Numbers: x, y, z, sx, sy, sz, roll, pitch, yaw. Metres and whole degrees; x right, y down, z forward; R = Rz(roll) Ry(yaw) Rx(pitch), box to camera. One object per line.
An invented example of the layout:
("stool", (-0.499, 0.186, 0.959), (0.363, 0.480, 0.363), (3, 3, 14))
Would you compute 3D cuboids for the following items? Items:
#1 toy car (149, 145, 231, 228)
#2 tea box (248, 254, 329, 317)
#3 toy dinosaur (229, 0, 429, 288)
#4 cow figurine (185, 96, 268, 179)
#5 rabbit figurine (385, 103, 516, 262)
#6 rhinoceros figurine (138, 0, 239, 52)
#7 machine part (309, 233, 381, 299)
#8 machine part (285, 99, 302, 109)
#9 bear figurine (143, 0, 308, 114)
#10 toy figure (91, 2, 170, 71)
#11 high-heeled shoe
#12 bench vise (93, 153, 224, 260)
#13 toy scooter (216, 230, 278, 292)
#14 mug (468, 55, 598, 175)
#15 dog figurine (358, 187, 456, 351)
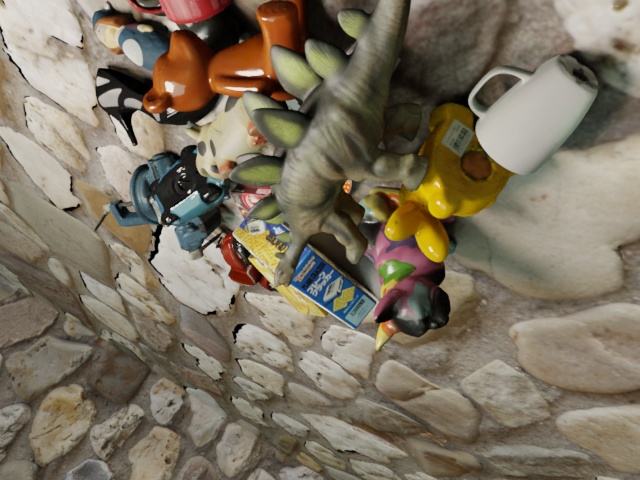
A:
("toy car", (-0.214, -0.087, 0.940), (0.161, 0.103, 0.109), (-38, 68, 19))
("tea box", (-0.047, 0.070, 1.051), (0.098, 0.068, 0.169), (2, 139, 52))
("toy dinosaur", (0.015, -0.109, 0.574), (0.198, 0.105, 0.471), (11, 130, -20))
("cow figurine", (-0.133, -0.156, 0.798), (0.195, 0.085, 0.127), (-41, 63, 45))
("rabbit figurine", (0.150, -0.056, 0.660), (0.122, 0.162, 0.173), (25, 167, -9))
("rhinoceros figurine", (-0.169, -0.307, 0.650), (0.112, 0.073, 0.190), (7, 140, 38))
("machine part", (0.059, 0.019, 0.887), (0.243, 0.079, 0.079), (39, 148, -8))
("machine part", (-0.020, -0.190, 0.712), (0.084, 0.039, 0.138), (1, 135, 34))
("bear figurine", (-0.111, -0.215, 0.616), (0.196, 0.120, 0.131), (2, 131, 8))
("toy figure", (-0.277, -0.294, 0.784), (0.155, 0.058, 0.064), (28, 110, 12))
("high-heeled shoe", (-0.261, -0.245, 0.850), (0.249, 0.086, 0.145), (-17, 93, 32))
("bench vise", (-0.321, -0.057, 1.064), (0.241, 0.129, 0.223), (-6, 126, 23))
("toy scooter", (-0.159, 0.045, 1.123), (0.135, 0.075, 0.183), (5, 143, 39))
("mug", (0.214, -0.138, 0.543), (0.109, 0.081, 0.107), (40, 137, 0))
("dog figurine", (0.101, 0.040, 0.745), (0.192, 0.219, 0.108), (19, 142, 21))
